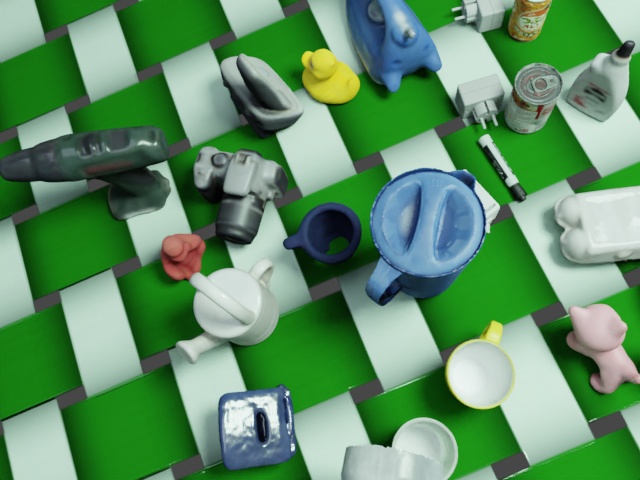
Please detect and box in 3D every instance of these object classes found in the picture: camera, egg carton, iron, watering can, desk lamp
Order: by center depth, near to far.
[{"bbox_3d":[0.079,0.351,0.698,0.117,0.214,0.203,8,76,10],"label":"desk lamp"},{"bbox_3d":[-0.129,0.098,0.807,0.100,0.194,0.173,15,77,12],"label":"watering can"},{"bbox_3d":[0.419,-0.021,0.827,0.150,0.069,0.107,-8,74,6],"label":"egg carton"},{"bbox_3d":[-0.137,-0.070,0.902,0.143,0.101,0.137,11,77,11],"label":"camera"},{"bbox_3d":[0.099,-0.379,0.932,0.118,0.141,0.258,-26,73,1],"label":"iron"}]

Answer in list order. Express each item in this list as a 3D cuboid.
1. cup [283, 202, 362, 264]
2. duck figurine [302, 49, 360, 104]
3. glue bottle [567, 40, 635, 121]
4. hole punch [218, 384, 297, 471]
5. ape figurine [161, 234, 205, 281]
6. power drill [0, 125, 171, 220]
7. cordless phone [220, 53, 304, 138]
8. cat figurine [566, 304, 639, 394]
[{"bbox_3d":[0.008,0.003,0.865,0.117,0.095,0.091,-15,73,4],"label":"cup"},{"bbox_3d":[0.014,-0.277,0.945,0.104,0.086,0.077,28,80,14],"label":"duck figurine"},{"bbox_3d":[0.418,-0.238,0.832,0.078,0.173,0.037,33,82,15],"label":"glue bottle"},{"bbox_3d":[-0.087,0.262,0.810,0.101,0.091,0.108,-10,74,5],"label":"hole punch"},{"bbox_3d":[-0.220,0.019,0.894,0.078,0.092,0.076,-41,73,-4],"label":"ape figurine"},{"bbox_3d":[-0.329,-0.102,0.882,0.229,0.208,0.075,-16,73,4],"label":"power drill"},{"bbox_3d":[-0.105,-0.259,0.905,0.094,0.185,0.147,-40,73,-4],"label":"cordless phone"},{"bbox_3d":[0.382,0.138,0.763,0.067,0.118,0.127,-29,73,0],"label":"cat figurine"}]
